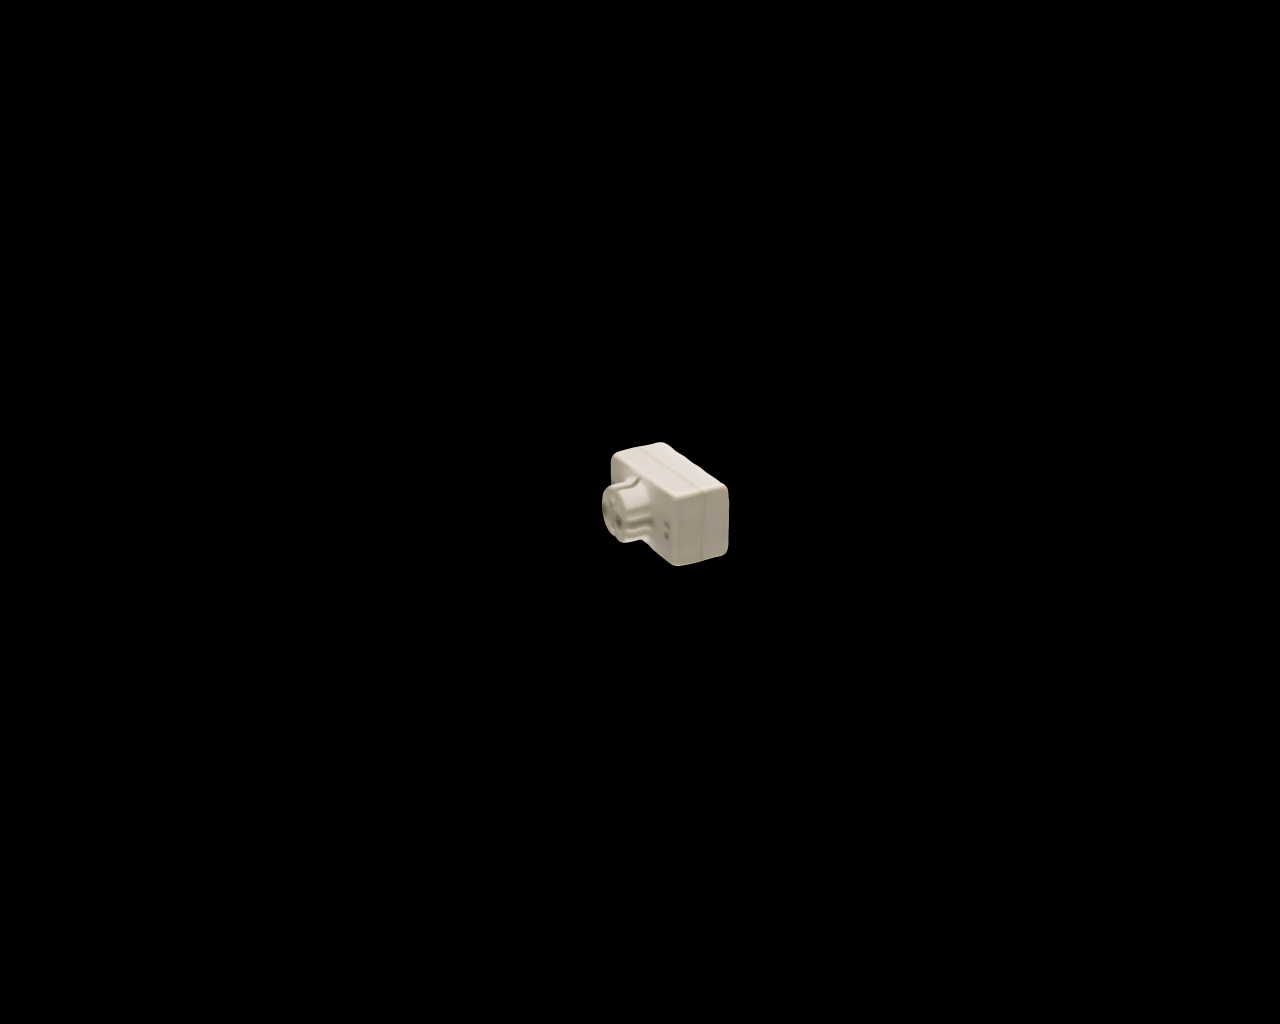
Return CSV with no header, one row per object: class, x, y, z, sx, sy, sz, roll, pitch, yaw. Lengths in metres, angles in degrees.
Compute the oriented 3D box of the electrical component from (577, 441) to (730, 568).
electrical component,0.001,-0.003,0.650,0.076,0.047,0.083,-12,27,-25
